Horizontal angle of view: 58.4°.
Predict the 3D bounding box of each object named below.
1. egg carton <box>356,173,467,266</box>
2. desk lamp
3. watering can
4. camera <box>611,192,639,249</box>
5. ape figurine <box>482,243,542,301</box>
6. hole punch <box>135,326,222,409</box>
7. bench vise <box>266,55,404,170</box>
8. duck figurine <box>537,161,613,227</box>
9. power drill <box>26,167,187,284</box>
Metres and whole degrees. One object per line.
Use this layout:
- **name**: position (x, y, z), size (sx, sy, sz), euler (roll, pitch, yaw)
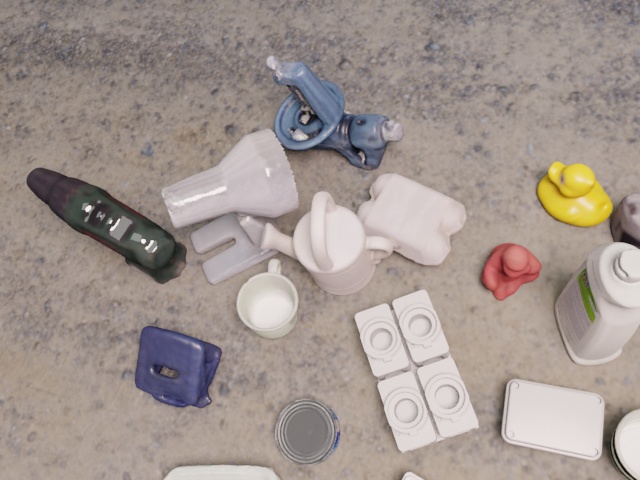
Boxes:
- **egg carton**: position (0.130, -0.030, 0.833), size (0.150, 0.069, 0.107), euler (26, 77, 21)
- **desk lamp**: position (-0.119, -0.044, 0.816), size (0.203, 0.214, 0.117), euler (-28, 66, 1)
- **watering can**: position (0.007, 0.005, 0.779), size (0.172, 0.194, 0.101), euler (-19, 66, 6)
- **camera**: position (0.466, 0.001, 0.726), size (0.143, 0.101, 0.137), euler (-8, 68, 10)
- **ape figurine**: position (0.257, 0.034, 0.767), size (0.077, 0.092, 0.076), euler (0, 70, 13)
- **hole punch**: position (-0.207, 0.183, 0.817), size (0.108, 0.091, 0.101), euler (12, 73, 17)
- **bench vise**: position (0.015, -0.198, 0.840), size (0.207, 0.220, 0.121), euler (-4, 69, 12)
- **duck figurine**: position (0.354, -0.070, 0.787), size (0.104, 0.086, 0.077), euler (39, 82, 23)
- **power drill**: position (-0.294, -0.012, 0.847), size (0.229, 0.209, 0.076), euler (25, 77, 21)
